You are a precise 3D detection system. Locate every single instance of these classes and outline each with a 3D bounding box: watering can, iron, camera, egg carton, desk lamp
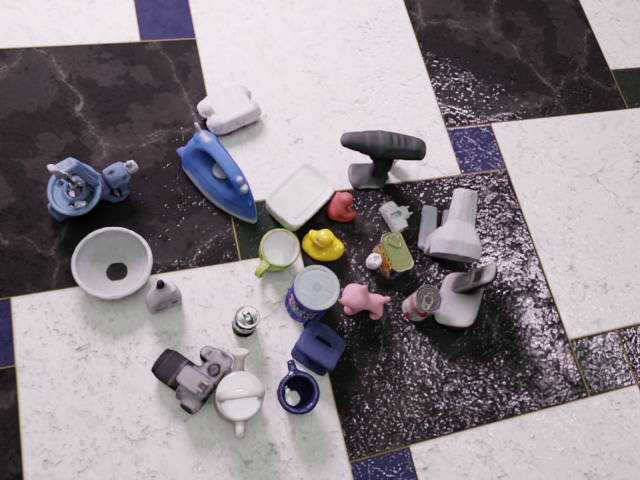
[{"bbox_3d":[-0.167,0.314,1.177,0.101,0.194,0.173,-21,76,-19],"label":"watering can"},{"bbox_3d":[-0.228,-0.162,1.370,0.119,0.141,0.258,-39,82,-22],"label":"iron"},{"bbox_3d":[-0.277,0.277,1.217,0.137,0.100,0.143,34,66,1],"label":"camera"},{"bbox_3d":[-0.231,-0.333,1.473,0.150,0.069,0.107,-30,79,-21],"label":"egg carton"},{"bbox_3d":[0.319,-0.024,1.405,0.118,0.213,0.203,12,68,-8],"label":"desk lamp"}]

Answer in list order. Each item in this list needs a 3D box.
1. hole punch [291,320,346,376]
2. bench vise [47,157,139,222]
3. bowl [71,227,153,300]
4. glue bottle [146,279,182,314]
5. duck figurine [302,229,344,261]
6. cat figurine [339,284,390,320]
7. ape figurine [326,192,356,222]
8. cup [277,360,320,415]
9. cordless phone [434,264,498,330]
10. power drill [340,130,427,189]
[{"bbox_3d":[-0.002,0.239,1.300,0.108,0.091,0.101,33,66,1],"label":"hole punch"},{"bbox_3d":[-0.512,-0.142,1.255,0.121,0.219,0.208,40,67,4],"label":"bench vise"},{"bbox_3d":[-0.456,0.060,1.271,0.167,0.074,0.167,4,69,-11],"label":"bowl"},{"bbox_3d":[-0.336,0.113,1.225,0.078,0.173,0.037,-21,75,-19],"label":"glue bottle"},{"bbox_3d":[0.013,0.005,1.393,0.104,0.086,0.077,19,67,-5],"label":"duck figurine"},{"bbox_3d":[0.103,0.138,1.347,0.128,0.117,0.067,8,68,-10],"label":"cat figurine"},{"bbox_3d":[0.057,-0.089,1.436,0.076,0.092,0.078,-10,72,-16],"label":"ape figurine"},{"bbox_3d":[-0.057,0.325,1.253,0.092,0.095,0.117,-12,73,-17],"label":"cup"},{"bbox_3d":[0.356,0.133,1.370,0.094,0.185,0.148,20,67,-4],"label":"cordless phone"},{"bbox_3d":[0.140,-0.205,1.435,0.230,0.208,0.075,-4,71,-14],"label":"power drill"}]
